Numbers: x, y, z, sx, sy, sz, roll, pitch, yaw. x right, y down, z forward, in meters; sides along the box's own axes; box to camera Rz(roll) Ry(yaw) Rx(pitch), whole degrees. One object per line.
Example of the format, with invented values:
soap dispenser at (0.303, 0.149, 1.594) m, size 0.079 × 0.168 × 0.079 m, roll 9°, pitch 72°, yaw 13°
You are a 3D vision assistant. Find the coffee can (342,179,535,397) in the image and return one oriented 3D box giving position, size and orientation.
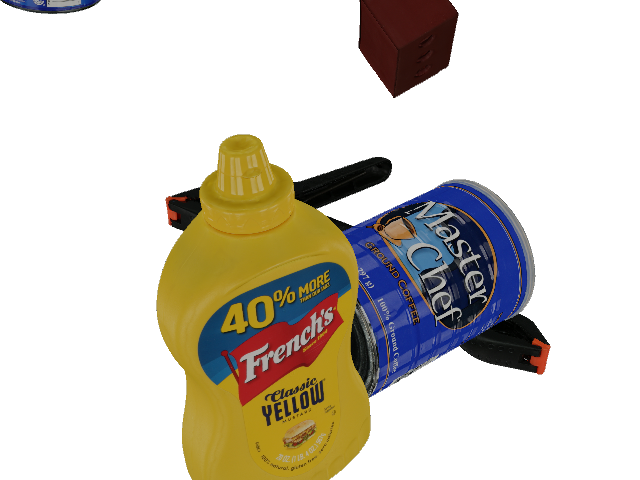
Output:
coffee can at (0.054, 0.031, 0.692) m, size 0.140 × 0.103 × 0.103 m, roll -25°, pitch 13°, yaw -31°

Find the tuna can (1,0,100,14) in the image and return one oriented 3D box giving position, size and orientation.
tuna can at (-0.202, -0.201, 0.794) m, size 0.086 × 0.034 × 0.086 m, roll 6°, pitch 36°, yaw -4°

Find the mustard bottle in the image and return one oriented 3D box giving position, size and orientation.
mustard bottle at (-0.027, 0.037, 0.501) m, size 0.096 × 0.192 × 0.058 m, roll -20°, pitch 38°, yaw -21°

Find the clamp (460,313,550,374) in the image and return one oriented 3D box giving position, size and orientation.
clamp at (0.150, 0.074, 1.023) m, size 0.172 × 0.039 × 0.120 m, roll 25°, pitch 37°, yaw 30°

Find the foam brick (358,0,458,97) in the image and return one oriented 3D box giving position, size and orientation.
foam brick at (0.062, -0.152, 0.777) m, size 0.053 × 0.051 × 0.078 m, roll -30°, pitch -17°, yaw -8°

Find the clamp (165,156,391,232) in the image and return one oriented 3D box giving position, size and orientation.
clamp at (-0.029, -0.032, 0.949) m, size 0.210 × 0.036 × 0.164 m, roll 3°, pitch 32°, yaw 8°
